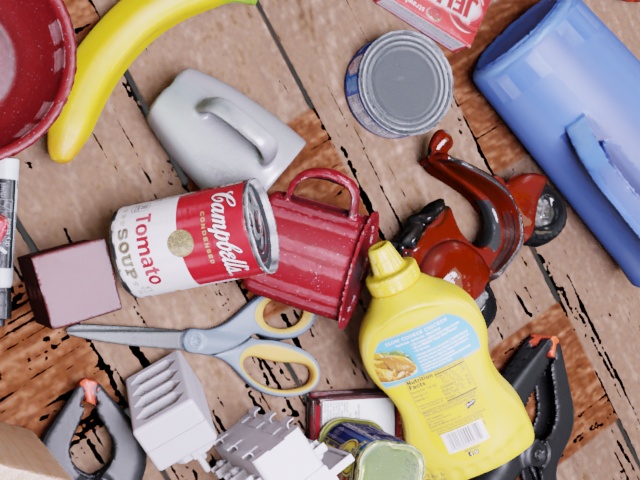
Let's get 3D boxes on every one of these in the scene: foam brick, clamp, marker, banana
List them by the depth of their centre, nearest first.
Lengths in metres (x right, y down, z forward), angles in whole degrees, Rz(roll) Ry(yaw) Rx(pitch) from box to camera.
[{"bbox_3d":[-0.178,0.030,0.754,0.051,0.078,0.053,-16,95,-22],"label":"foam brick"},{"bbox_3d":[-0.228,0.002,0.766,0.020,0.020,0.121,3,88,-21],"label":"marker"},{"bbox_3d":[-0.155,0.188,0.780,0.120,0.039,0.171,7,87,-21],"label":"clamp"},{"bbox_3d":[-0.139,-0.141,0.784,0.197,0.037,0.070,-44,62,-10],"label":"banana"},{"bbox_3d":[0.164,0.182,0.896,0.164,0.036,0.210,10,84,-36],"label":"clamp"}]

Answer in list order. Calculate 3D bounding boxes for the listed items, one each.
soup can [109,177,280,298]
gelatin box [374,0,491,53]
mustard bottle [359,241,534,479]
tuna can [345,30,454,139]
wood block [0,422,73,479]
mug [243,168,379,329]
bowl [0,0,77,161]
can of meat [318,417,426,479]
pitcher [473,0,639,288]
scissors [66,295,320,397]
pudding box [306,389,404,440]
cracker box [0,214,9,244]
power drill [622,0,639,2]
[{"bbox_3d":[-0.087,-0.001,0.744,0.102,0.068,0.068,-11,94,12],"label":"soup can"},{"bbox_3d":[0.100,-0.210,0.891,0.089,0.030,0.073,28,79,-18],"label":"gelatin box"},{"bbox_3d":[0.083,0.087,0.805,0.096,0.058,0.191,-24,105,9],"label":"mustard bottle"},{"bbox_3d":[0.064,-0.126,0.874,0.086,0.034,0.086,0,89,-21],"label":"tuna can"},{"bbox_3d":[-0.221,0.165,0.665,0.090,0.206,0.090,20,82,-20],"label":"wood block"},{"bbox_3d":[-0.005,0.001,0.800,0.081,0.093,0.117,17,117,10],"label":"mug"},{"bbox_3d":[-0.253,-0.128,0.739,0.161,0.055,0.162,0,89,-21],"label":"bowl"},{"bbox_3d":[0.034,0.190,0.789,0.057,0.084,0.102,10,88,-19],"label":"can of meat"},{"bbox_3d":[0.241,-0.081,0.887,0.242,0.149,0.145,46,74,-11],"label":"pitcher"},{"bbox_3d":[-0.084,0.062,0.823,0.201,0.016,0.096,23,79,-20],"label":"scissors"},{"bbox_3d":[0.045,0.167,0.859,0.113,0.039,0.090,0,91,-19],"label":"pudding box"},{"bbox_3d":[-0.277,0.071,0.669,0.072,0.164,0.213,28,80,-21],"label":"cracker box"},{"bbox_3d":[0.222,-0.304,0.926,0.187,0.057,0.184,-2,90,-21],"label":"power drill"}]
